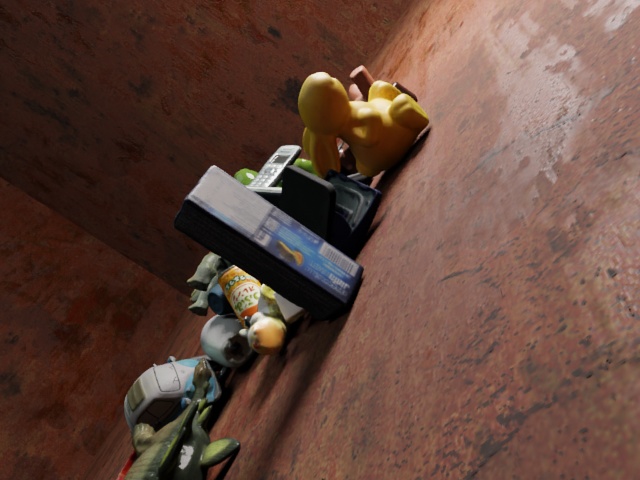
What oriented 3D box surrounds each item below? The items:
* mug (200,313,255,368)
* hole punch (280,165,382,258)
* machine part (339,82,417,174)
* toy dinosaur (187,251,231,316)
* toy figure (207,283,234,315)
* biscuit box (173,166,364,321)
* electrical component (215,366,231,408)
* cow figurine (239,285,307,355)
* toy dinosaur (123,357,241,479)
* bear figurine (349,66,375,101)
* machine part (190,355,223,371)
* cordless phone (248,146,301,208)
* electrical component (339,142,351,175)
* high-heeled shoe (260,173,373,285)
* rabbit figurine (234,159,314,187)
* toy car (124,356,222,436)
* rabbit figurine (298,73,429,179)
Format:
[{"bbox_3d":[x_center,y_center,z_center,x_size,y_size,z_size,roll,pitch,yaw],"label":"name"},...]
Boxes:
[{"bbox_3d":[-0.131,0.156,0.853,0.109,0.080,0.107,-39,14,-15],"label":"mug"},{"bbox_3d":[0.009,-0.032,0.698,0.142,0.092,0.115,32,121,43],"label":"hole punch"},{"bbox_3d":[0.099,-0.198,0.955,0.179,0.056,0.179,-51,10,13],"label":"machine part"},{"bbox_3d":[-0.169,0.052,1.060,0.404,0.131,0.192,121,170,-53],"label":"toy dinosaur"},{"bbox_3d":[-0.114,0.079,0.899,0.154,0.064,0.057,-23,-53,-45],"label":"toy figure"},{"bbox_3d":[-0.053,0.008,0.582,0.063,0.202,0.059,-45,13,51],"label":"biscuit box"},{"bbox_3d":[-0.187,0.255,0.870,0.078,0.045,0.102,-12,39,33],"label":"electrical component"},{"bbox_3d":[-0.060,0.094,0.723,0.098,0.068,0.167,-53,6,45],"label":"cow figurine"},{"bbox_3d":[-0.191,0.303,0.570,0.198,0.105,0.471,-44,19,34],"label":"toy dinosaur"},{"bbox_3d":[0.088,-0.292,1.113,0.120,0.132,0.196,-43,20,23],"label":"bear figurine"},{"bbox_3d":[-0.198,0.224,0.959,0.084,0.039,0.139,-16,-16,-22],"label":"machine part"},{"bbox_3d":[-0.054,-0.110,0.989,0.147,0.088,0.184,6,48,29],"label":"cordless phone"},{"bbox_3d":[0.054,-0.172,1.103,0.075,0.048,0.119,-41,19,53],"label":"electrical component"},{"bbox_3d":[-0.002,-0.003,0.856,0.249,0.145,0.086,-27,9,-1],"label":"high-heeled shoe"},{"bbox_3d":[-0.095,-0.083,1.087,0.121,0.170,0.159,138,139,-68],"label":"rabbit figurine"},{"bbox_3d":[-0.235,0.239,0.803,0.161,0.102,0.109,-42,41,2],"label":"toy car"},{"bbox_3d":[0.037,-0.167,0.759,0.162,0.173,0.122,-50,39,26],"label":"rabbit figurine"}]
